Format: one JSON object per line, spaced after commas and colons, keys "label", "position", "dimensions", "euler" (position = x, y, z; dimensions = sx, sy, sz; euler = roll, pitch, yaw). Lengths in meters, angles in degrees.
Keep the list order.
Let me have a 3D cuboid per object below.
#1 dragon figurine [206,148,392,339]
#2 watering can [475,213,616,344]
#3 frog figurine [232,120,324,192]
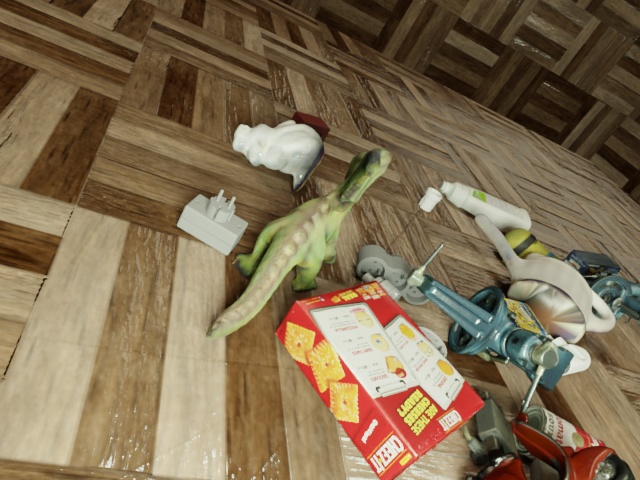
{"label": "dragon figurine", "position": [0.002, -0.035, 0.701], "dimensions": [0.122, 0.239, 0.417], "euler": [37, 27, -1]}
{"label": "watering can", "position": [0.440, 0.080, 1.058], "dimensions": [0.350, 0.102, 0.227], "euler": [38, 34, 16]}
{"label": "frog figurine", "position": [-0.076, -0.181, 0.969], "dimensions": [0.158, 0.120, 0.141], "euler": [36, 46, -16]}
